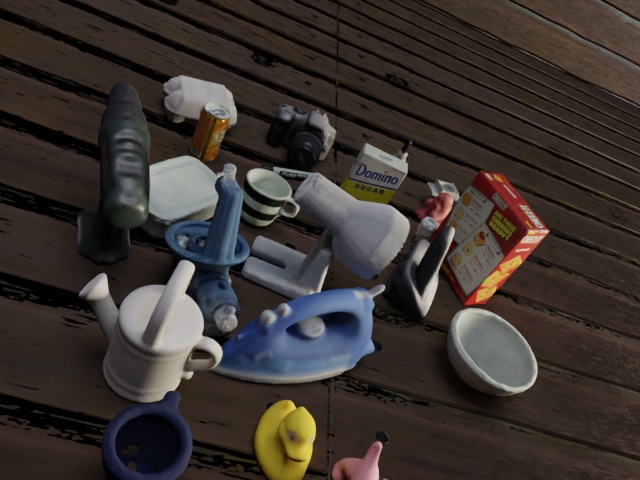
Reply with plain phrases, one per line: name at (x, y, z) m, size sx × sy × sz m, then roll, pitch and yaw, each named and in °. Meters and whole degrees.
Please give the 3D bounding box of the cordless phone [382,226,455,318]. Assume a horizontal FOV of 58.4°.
cordless phone at (0.201, 0.035, 1.027) m, size 0.094 × 0.185 × 0.148 m, roll 31°, pitch 37°, yaw 2°

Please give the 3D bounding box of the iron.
iron at (-0.024, 0.122, 0.816) m, size 0.259 × 0.141 × 0.118 m, roll -5°, pitch 49°, yaw -37°

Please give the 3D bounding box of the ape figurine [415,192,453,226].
ape figurine at (0.258, -0.067, 1.256) m, size 0.076 × 0.092 × 0.078 m, roll 33°, pitch 38°, yaw 4°

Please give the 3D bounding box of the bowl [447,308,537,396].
bowl at (0.280, 0.203, 0.981) m, size 0.168 × 0.074 × 0.167 m, roll 18°, pitch 39°, yaw -15°

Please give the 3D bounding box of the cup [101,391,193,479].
cup at (-0.190, 0.229, 0.624) m, size 0.092 × 0.095 × 0.118 m, roll 25°, pitch 38°, yaw -6°

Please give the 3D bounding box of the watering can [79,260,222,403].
watering can at (-0.199, 0.100, 0.682) m, size 0.173 × 0.194 × 0.100 m, roll 12°, pitch 41°, yaw -23°

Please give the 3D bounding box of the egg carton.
egg carton at (-0.247, -0.279, 1.180) m, size 0.151 × 0.069 × 0.107 m, roll 6°, pitch 43°, yaw -28°

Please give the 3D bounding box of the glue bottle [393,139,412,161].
glue bottle at (0.148, -0.142, 1.201) m, size 0.037 × 0.173 × 0.078 m, roll 36°, pitch 38°, yaw 8°

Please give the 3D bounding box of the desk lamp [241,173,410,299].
desk lamp at (0.008, 0.003, 0.912) m, size 0.203 × 0.213 × 0.118 m, roll 24°, pitch 38°, yaw -9°

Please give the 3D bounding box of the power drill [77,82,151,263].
power drill at (-0.291, -0.080, 0.813) m, size 0.076 × 0.208 × 0.229 m, roll 5°, pitch 44°, yaw -29°

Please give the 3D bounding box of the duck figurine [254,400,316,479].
duck figurine at (-0.035, 0.242, 0.719) m, size 0.078 × 0.086 × 0.104 m, roll 13°, pitch 41°, yaw -21°

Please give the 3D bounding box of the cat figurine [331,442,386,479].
cat figurine at (0.062, 0.306, 0.685) m, size 0.067 × 0.117 × 0.128 m, roll 20°, pitch 38°, yaw -12°

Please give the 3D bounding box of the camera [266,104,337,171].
camera at (-0.039, -0.220, 1.225) m, size 0.143 × 0.100 × 0.137 m, roll 24°, pitch 38°, yaw -8°

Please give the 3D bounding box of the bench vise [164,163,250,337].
bench vise at (-0.133, 0.018, 0.797) m, size 0.122 × 0.219 × 0.207 m, roll -14°, pitch 55°, yaw -42°
